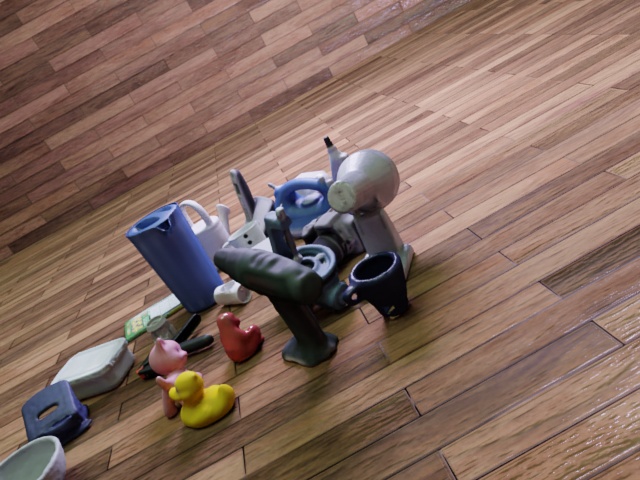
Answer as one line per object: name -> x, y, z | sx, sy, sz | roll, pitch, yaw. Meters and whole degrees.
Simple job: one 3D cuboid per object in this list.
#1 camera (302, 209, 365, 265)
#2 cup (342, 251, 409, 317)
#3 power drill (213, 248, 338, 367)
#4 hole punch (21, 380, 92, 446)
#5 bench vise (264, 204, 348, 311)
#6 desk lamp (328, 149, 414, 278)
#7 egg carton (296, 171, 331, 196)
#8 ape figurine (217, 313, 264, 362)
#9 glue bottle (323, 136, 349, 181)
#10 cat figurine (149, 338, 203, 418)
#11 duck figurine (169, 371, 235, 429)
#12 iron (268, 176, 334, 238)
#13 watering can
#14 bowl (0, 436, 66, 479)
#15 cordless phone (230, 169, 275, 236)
camera -> 0.011, 0.004, 1.199 | 0.142, 0.101, 0.137 | -5, 33, 44
cup -> 0.096, 0.087, 0.932 | 0.118, 0.095, 0.091 | -39, 25, -22
power drill -> -0.066, 0.103, 0.940 | 0.228, 0.209, 0.076 | 0, 36, 49
hole punch -> -0.514, 0.342, 1.113 | 0.109, 0.091, 0.100 | -34, 23, -12
bench vise -> -0.067, 0.041, 1.056 | 0.206, 0.220, 0.122 | -13, 28, 34
desk lamp -> 0.092, -0.043, 1.057 | 0.117, 0.214, 0.203 | -17, 26, 27
egg carton -> -0.031, -0.141, 1.594 | 0.149, 0.069, 0.107 | 0, 36, 49
ape figurine -> -0.156, 0.172, 1.053 | 0.077, 0.092, 0.076 | -8, 30, 40
glue bottle -> 0.053, -0.189, 1.461 | 0.078, 0.173, 0.037 | -17, 26, 27
cat figurine -> -0.270, 0.232, 1.024 | 0.067, 0.118, 0.127 | -27, 23, 5
duck figurine -> -0.199, 0.252, 0.941 | 0.104, 0.086, 0.077 | -21, 24, 18
iron -> -0.014, -0.098, 1.390 | 0.257, 0.142, 0.119 | -9, 30, 40
watering can -> -0.298, -0.026, 1.500 | 0.100, 0.194, 0.173 | -18, 25, 25
bowl -> -0.485, 0.415, 0.948 | 0.167, 0.075, 0.167 | -24, 23, 11
cordless phone -> -0.183, -0.104, 1.542 | 0.094, 0.185, 0.147 | -39, 25, -22
